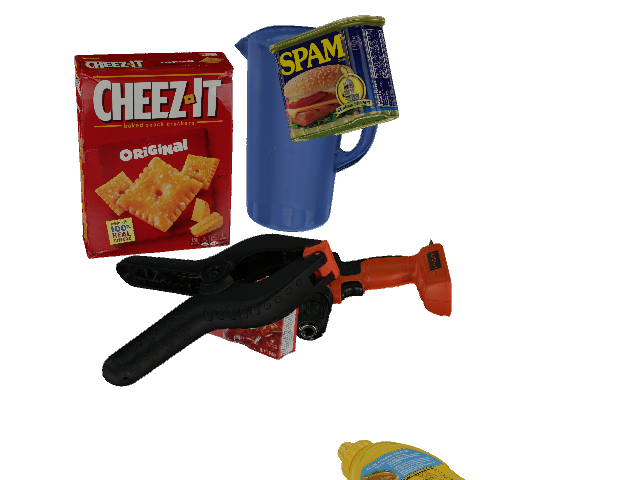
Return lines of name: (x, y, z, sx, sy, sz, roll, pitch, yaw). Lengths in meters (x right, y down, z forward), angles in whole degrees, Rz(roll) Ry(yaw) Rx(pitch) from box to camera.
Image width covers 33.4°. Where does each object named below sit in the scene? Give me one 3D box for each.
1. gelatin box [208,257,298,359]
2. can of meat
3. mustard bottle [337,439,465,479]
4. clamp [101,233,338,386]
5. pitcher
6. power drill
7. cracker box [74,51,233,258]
gelatin box: (-0.062, 0.057, 0.951, 0.089, 0.073, 0.030, 17, 22, 31)
can of meat: (0.012, -0.134, 0.899, 0.102, 0.084, 0.057, -11, -1, 38)
mustard bottle: (0.079, 0.225, 0.940, 0.096, 0.058, 0.192, -19, 28, -32)
clamp: (-0.074, 0.043, 0.732, 0.172, 0.120, 0.039, -13, -45, 17)
pitcher: (-0.022, -0.137, 1.323, 0.144, 0.243, 0.149, -10, 27, -29)
power drill: (0.056, 0.055, 1.240, 0.187, 0.057, 0.184, -1, 28, 2)
cracker box: (-0.181, -0.093, 1.169, 0.164, 0.214, 0.072, -4, 26, -17)
